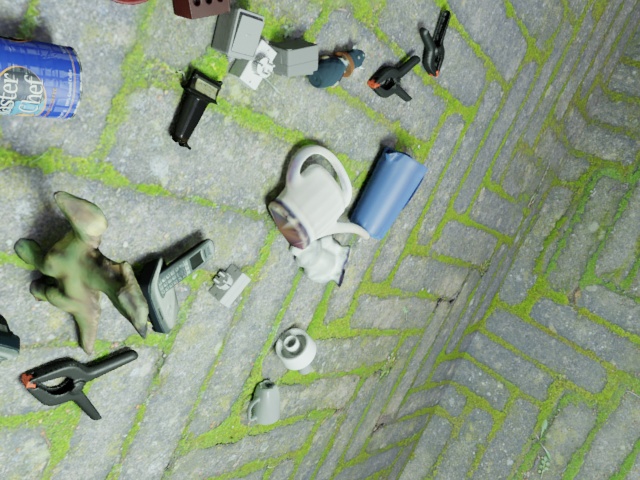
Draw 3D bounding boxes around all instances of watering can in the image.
[{"bbox_3d":[0.004,-0.063,1.247,0.227,0.105,0.341,-45,129,-19],"label":"watering can"}]

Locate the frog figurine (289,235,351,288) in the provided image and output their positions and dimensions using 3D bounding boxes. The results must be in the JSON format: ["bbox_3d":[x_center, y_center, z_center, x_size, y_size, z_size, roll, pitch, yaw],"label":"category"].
[{"bbox_3d":[-0.011,0.044,1.354,0.159,0.125,0.135,15,116,-16],"label":"frog figurine"}]

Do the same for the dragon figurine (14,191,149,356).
[{"bbox_3d":[-0.360,0.086,0.827,0.124,0.245,0.401,-33,135,-37],"label":"dragon figurine"}]
